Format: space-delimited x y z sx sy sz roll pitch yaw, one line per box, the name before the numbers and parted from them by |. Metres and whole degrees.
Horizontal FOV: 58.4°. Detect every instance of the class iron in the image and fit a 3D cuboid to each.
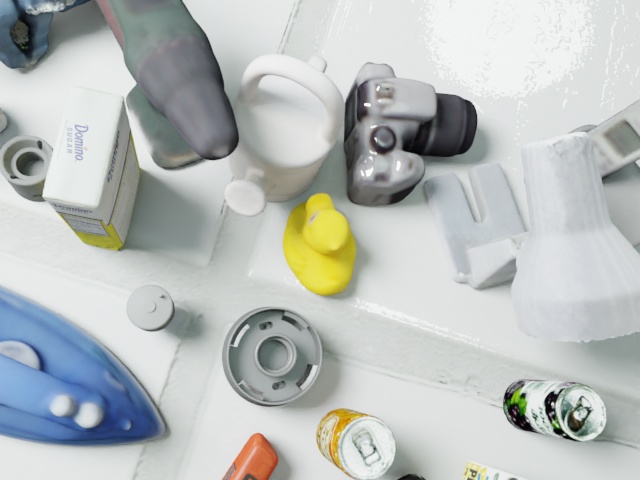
iron | -0.250 0.111 0.473 0.258 0.141 0.119 26 74 -5

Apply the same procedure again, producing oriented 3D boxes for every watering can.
watering can | -0.033 -0.102 0.537 0.101 0.194 0.173 5 77 -10

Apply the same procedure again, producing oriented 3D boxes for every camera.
camera | 0.100 -0.115 0.616 0.137 0.100 0.143 3 77 -11

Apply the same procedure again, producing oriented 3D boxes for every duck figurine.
duck figurine | 0.005 0.002 0.578 0.077 0.086 0.104 -11 80 -13

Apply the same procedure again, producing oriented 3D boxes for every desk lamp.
desk lamp | 0.204 -0.003 0.554 0.118 0.213 0.203 -15 81 -14

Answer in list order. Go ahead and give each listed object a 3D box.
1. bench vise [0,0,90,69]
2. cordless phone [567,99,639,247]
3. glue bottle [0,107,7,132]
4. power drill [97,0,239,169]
bench vise | -0.258 -0.256 0.510 0.121 0.219 0.207 28 74 -4
cordless phone | 0.320 -0.064 0.607 0.094 0.185 0.147 -39 88 -16
glue bottle | -0.332 -0.123 0.490 0.037 0.173 0.078 42 73 0
power drill | -0.137 -0.144 0.517 0.076 0.208 0.229 -27 84 -16
